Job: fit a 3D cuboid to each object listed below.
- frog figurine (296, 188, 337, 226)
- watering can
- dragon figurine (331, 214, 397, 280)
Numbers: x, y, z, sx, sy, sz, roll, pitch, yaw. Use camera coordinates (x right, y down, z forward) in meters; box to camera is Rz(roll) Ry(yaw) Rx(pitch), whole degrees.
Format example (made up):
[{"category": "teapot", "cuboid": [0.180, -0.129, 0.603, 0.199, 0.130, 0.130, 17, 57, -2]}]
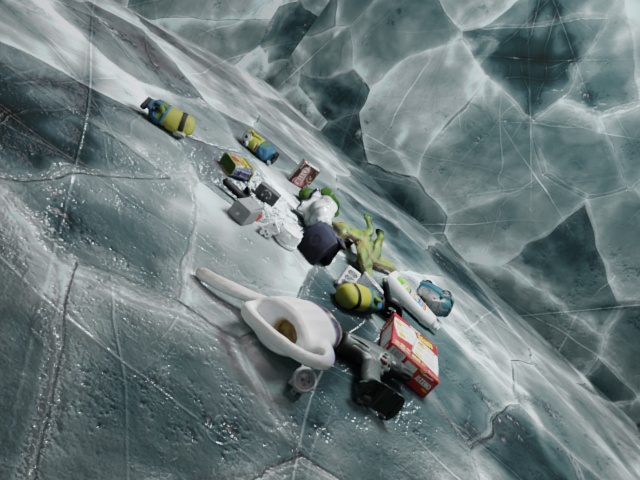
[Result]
[{"category": "frog figurine", "cuboid": [0.006, -0.093, 1.848, 0.138, 0.120, 0.162, -28, 46, -18]}, {"category": "watering can", "cuboid": [-0.092, 0.156, 1.086, 0.351, 0.103, 0.223, 34, 9, 29]}, {"category": "dragon figurine", "cuboid": [0.178, 0.064, 1.904, 0.121, 0.406, 0.248, -28, 22, 31]}]
